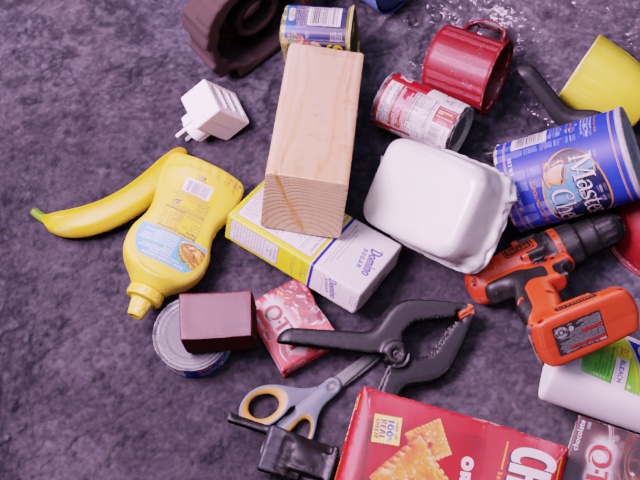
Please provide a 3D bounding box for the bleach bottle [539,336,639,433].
[{"bbox_3d":[0.359,0.158,1.100,0.251,0.068,0.102,18,49,6],"label":"bleach bottle"}]

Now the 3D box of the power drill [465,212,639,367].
[{"bbox_3d":[0.257,0.045,1.105,0.184,0.057,0.188,-25,23,2],"label":"power drill"}]

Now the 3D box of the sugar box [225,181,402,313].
[{"bbox_3d":[-0.008,0.002,1.190,0.176,0.048,0.093,33,51,14],"label":"sugar box"}]

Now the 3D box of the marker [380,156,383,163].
[{"bbox_3d":[0.130,-0.085,1.242,0.121,0.020,0.020,4,68,5],"label":"marker"}]

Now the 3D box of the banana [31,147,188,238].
[{"bbox_3d":[-0.239,-0.048,1.244,0.197,0.037,0.070,-22,68,-5],"label":"banana"}]

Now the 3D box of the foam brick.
[{"bbox_3d":[-0.108,0.087,1.132,0.078,0.051,0.053,-3,68,1],"label":"foam brick"}]

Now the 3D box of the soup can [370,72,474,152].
[{"bbox_3d":[0.118,-0.144,1.237,0.102,0.068,0.068,28,72,18],"label":"soup can"}]

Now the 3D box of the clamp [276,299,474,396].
[{"bbox_3d":[0.069,0.118,1.140,0.210,0.036,0.164,-37,88,-13],"label":"clamp"}]

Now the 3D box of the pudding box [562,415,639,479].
[{"bbox_3d":[0.289,0.247,1.082,0.090,0.039,0.113,18,70,11],"label":"pudding box"}]

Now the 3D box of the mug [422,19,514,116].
[{"bbox_3d":[0.177,-0.212,1.254,0.082,0.093,0.117,23,72,18],"label":"mug"}]

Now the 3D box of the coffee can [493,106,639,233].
[{"bbox_3d":[0.272,-0.075,1.157,0.140,0.102,0.103,-16,65,23],"label":"coffee can"}]

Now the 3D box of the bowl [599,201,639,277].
[{"bbox_3d":[0.396,-0.032,1.182,0.162,0.055,0.162,-1,68,3],"label":"bowl"}]

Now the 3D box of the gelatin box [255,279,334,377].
[{"bbox_3d":[-0.030,0.095,1.173,0.073,0.030,0.089,-29,68,-8],"label":"gelatin box"}]

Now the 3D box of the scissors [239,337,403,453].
[{"bbox_3d":[-0.007,0.153,1.154,0.096,0.016,0.201,36,75,12],"label":"scissors"}]

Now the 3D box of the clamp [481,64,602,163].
[{"bbox_3d":[0.272,-0.112,1.219,0.171,0.120,0.039,31,32,2],"label":"clamp"}]

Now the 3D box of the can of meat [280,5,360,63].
[{"bbox_3d":[0.001,-0.236,1.270,0.084,0.102,0.057,5,69,8],"label":"can of meat"}]

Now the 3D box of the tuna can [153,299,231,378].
[{"bbox_3d":[-0.139,0.107,1.174,0.086,0.034,0.086,-2,68,3],"label":"tuna can"}]

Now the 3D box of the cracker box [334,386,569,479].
[{"bbox_3d":[0.120,0.255,1.055,0.213,0.072,0.164,16,74,2],"label":"cracker box"}]

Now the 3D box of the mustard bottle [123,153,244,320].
[{"bbox_3d":[-0.165,0.002,1.193,0.096,0.058,0.191,26,68,-4],"label":"mustard bottle"}]

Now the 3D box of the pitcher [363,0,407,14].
[{"bbox_3d":[0.021,-0.395,1.329,0.243,0.149,0.145,33,89,19],"label":"pitcher"}]

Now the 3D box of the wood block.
[{"bbox_3d":[-0.007,-0.114,1.192,0.090,0.091,0.206,8,51,-1],"label":"wood block"}]
